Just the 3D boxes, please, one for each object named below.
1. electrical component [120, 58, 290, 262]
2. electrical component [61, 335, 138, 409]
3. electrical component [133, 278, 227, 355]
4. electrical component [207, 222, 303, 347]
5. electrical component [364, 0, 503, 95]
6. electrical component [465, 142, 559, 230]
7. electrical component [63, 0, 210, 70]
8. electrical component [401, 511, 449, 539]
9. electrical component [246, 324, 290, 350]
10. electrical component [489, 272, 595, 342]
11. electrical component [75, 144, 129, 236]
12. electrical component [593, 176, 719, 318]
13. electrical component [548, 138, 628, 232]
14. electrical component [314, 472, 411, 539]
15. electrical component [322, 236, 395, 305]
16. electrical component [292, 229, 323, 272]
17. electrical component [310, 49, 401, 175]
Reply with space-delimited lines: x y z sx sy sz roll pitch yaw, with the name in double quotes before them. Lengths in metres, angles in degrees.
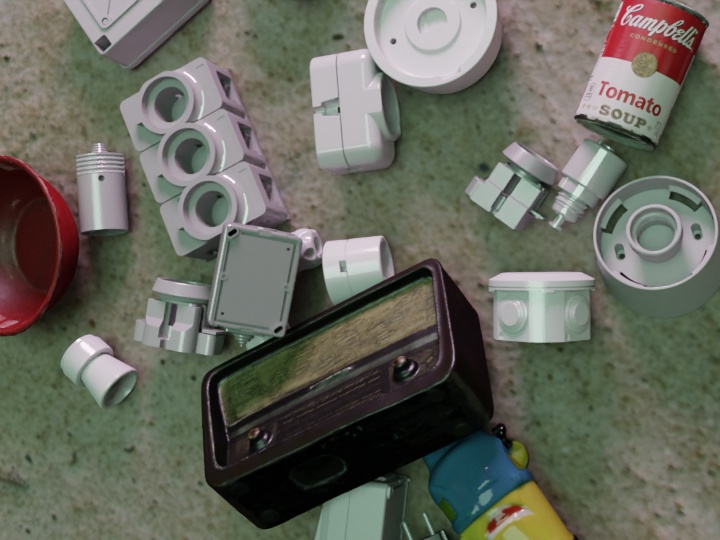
"electrical component" -0.136 -0.095 0.930 0.089 0.062 0.150 -26 78 15
"electrical component" -0.233 0.090 0.958 0.055 0.045 0.045 38 98 18
"electrical component" -0.153 0.038 0.929 0.078 0.058 0.057 10 92 19
"electrical component" -0.087 0.013 0.862 0.062 0.061 0.096 10 93 -10
"electrical component" 0.064 -0.194 0.871 0.108 0.060 0.108 -1 86 18
"electrical component" 0.124 -0.067 0.850 0.066 0.048 0.055 37 105 17
"electrical component" -0.208 -0.258 0.969 0.109 0.056 0.108 -39 75 12
"electrical component" 0.058 0.230 0.850 0.066 0.047 0.076 -27 78 15
"electrical component" -0.087 0.035 0.915 0.040 0.040 0.078 -25 79 15
"electrical component" 0.139 0.027 0.821 0.080 0.080 0.051 0 91 18
"electrical component" -0.233 -0.074 0.971 0.043 0.043 0.081 -7 84 18
"electrical component" 0.227 -0.019 0.815 0.099 0.064 0.099 -7 70 20
"electrical component" 0.174 -0.065 0.836 0.040 0.040 0.078 36 98 17
"electrical component" 0.000 0.198 0.864 0.061 0.062 0.096 6 88 19
"electrical component" 0.000 0.000 0.883 0.047 0.055 0.055 -9 83 14
"electrical component" -0.063 -0.012 0.915 0.061 0.035 0.035 -17 81 19
"electrical component" -0.003 -0.131 0.892 0.059 0.054 0.095 -6 84 18
